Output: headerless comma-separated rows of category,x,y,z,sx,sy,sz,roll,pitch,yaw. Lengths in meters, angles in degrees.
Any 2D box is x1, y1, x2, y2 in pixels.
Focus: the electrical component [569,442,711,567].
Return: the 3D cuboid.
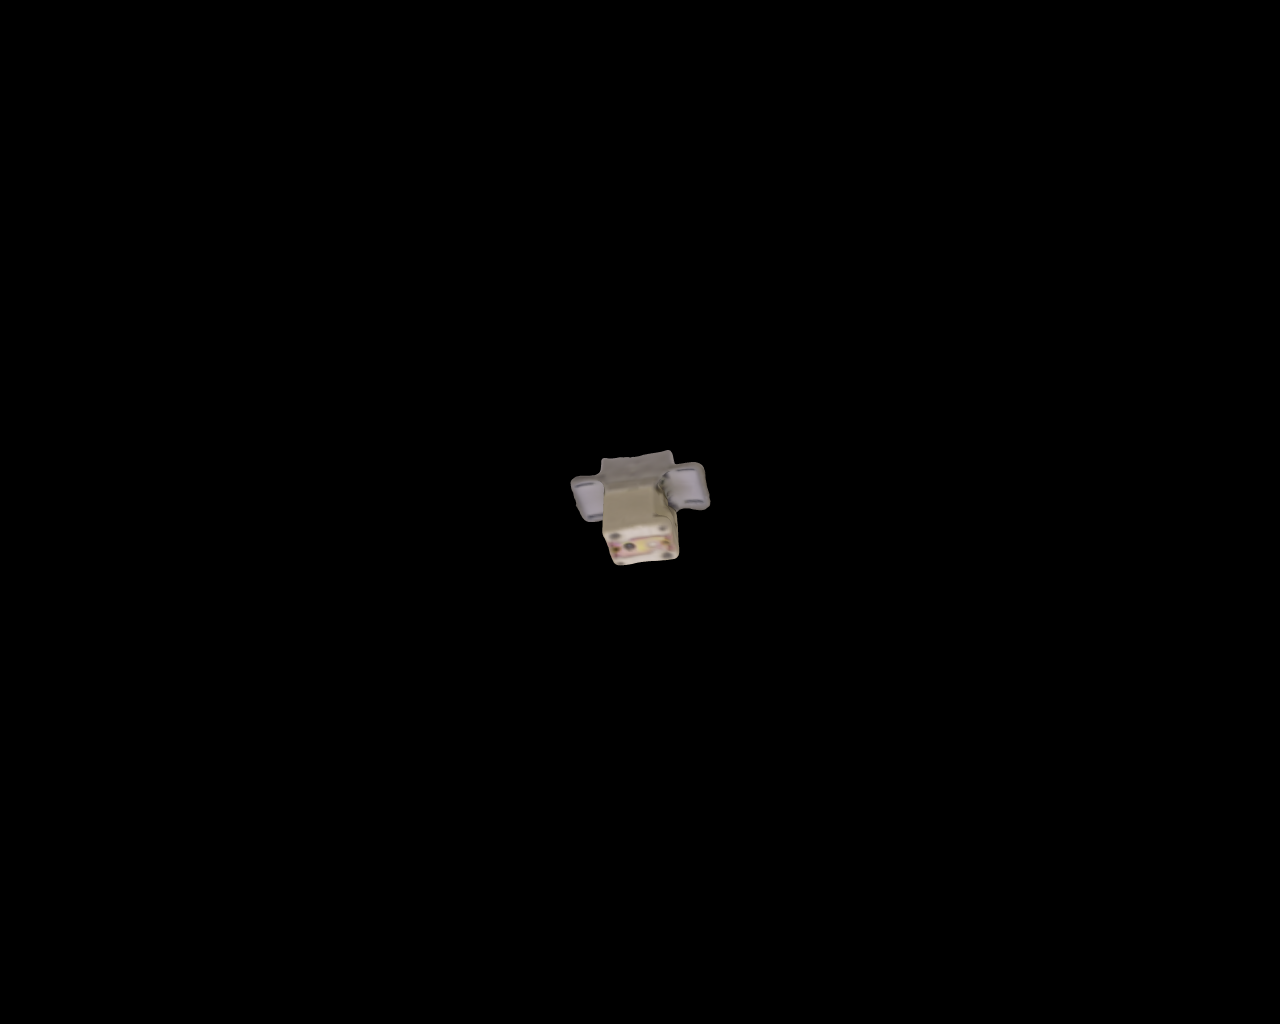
electrical component,0.001,-0.003,0.650,0.081,0.064,0.042,-7,-39,9
